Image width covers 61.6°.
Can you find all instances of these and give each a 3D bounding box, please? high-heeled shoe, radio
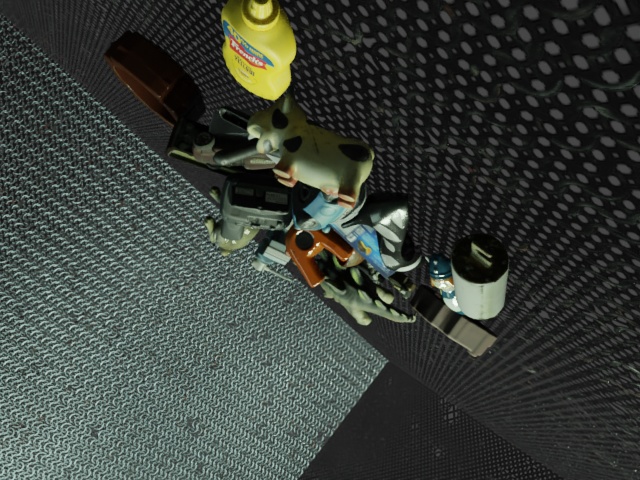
[{"bbox_3d":[0.148,-0.015,0.902,0.145,0.086,0.248,-21,149,40],"label":"high-heeled shoe"},{"bbox_3d":[-0.203,-0.180,1.132,0.229,0.073,0.131,17,176,-17],"label":"radio"}]

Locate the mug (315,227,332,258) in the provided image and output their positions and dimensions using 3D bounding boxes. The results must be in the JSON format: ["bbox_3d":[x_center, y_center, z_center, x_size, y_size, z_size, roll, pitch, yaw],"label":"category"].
[{"bbox_3d":[0.028,0.002,1.337,0.107,0.081,0.109,15,153,41],"label":"mug"}]

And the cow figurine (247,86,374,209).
[{"bbox_3d":[-0.016,-0.137,0.773,0.195,0.127,0.085,23,168,10],"label":"cow figurine"}]

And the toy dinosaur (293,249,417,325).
[{"bbox_3d":[0.071,0.109,1.222,0.472,0.105,0.198,22,165,48],"label":"toy dinosaur"}]

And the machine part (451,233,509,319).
[{"bbox_3d":[0.233,0.057,0.784,0.079,0.079,0.243,35,170,28],"label":"machine part"}]

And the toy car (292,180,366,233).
[{"bbox_3d":[0.023,-0.079,0.885,0.103,0.109,0.161,11,150,-30],"label":"toy car"}]

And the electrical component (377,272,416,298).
[{"bbox_3d":[0.182,0.101,1.280,0.102,0.045,0.078,33,167,34],"label":"electrical component"}]

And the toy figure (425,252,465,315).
[{"bbox_3d":[0.233,0.078,0.948,0.154,0.064,0.058,46,-148,-38],"label":"toy figure"}]

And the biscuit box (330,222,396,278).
[{"bbox_3d":[0.080,-0.019,1.008,0.202,0.059,0.063,43,-160,-19],"label":"biscuit box"}]

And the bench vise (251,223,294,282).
[{"bbox_3d":[-0.102,-0.041,1.295,0.129,0.223,0.241,14,-162,-22],"label":"bench vise"}]

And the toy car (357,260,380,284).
[{"bbox_3d":[0.118,0.064,1.326,0.074,0.056,0.201,30,169,17],"label":"toy car"}]

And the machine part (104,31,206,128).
[{"bbox_3d":[-0.348,-0.337,1.159,0.201,0.087,0.201,38,171,3],"label":"machine part"}]

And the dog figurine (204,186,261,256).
[{"bbox_3d":[-0.145,-0.036,1.169,0.191,0.121,0.172,14,112,35],"label":"dog figurine"}]

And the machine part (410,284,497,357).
[{"bbox_3d":[0.263,0.159,1.077,0.179,0.056,0.179,35,-174,-4],"label":"machine part"}]

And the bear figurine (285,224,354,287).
[{"bbox_3d":[-0.005,-0.007,1.091,0.132,0.120,0.196,47,-166,-3],"label":"bear figurine"}]

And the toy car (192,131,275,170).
[{"bbox_3d":[-0.139,-0.156,0.999,0.202,0.053,0.089,7,158,7],"label":"toy car"}]

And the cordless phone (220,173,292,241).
[{"bbox_3d":[-0.131,-0.044,1.079,0.147,0.089,0.184,7,145,-12],"label":"cordless phone"}]
